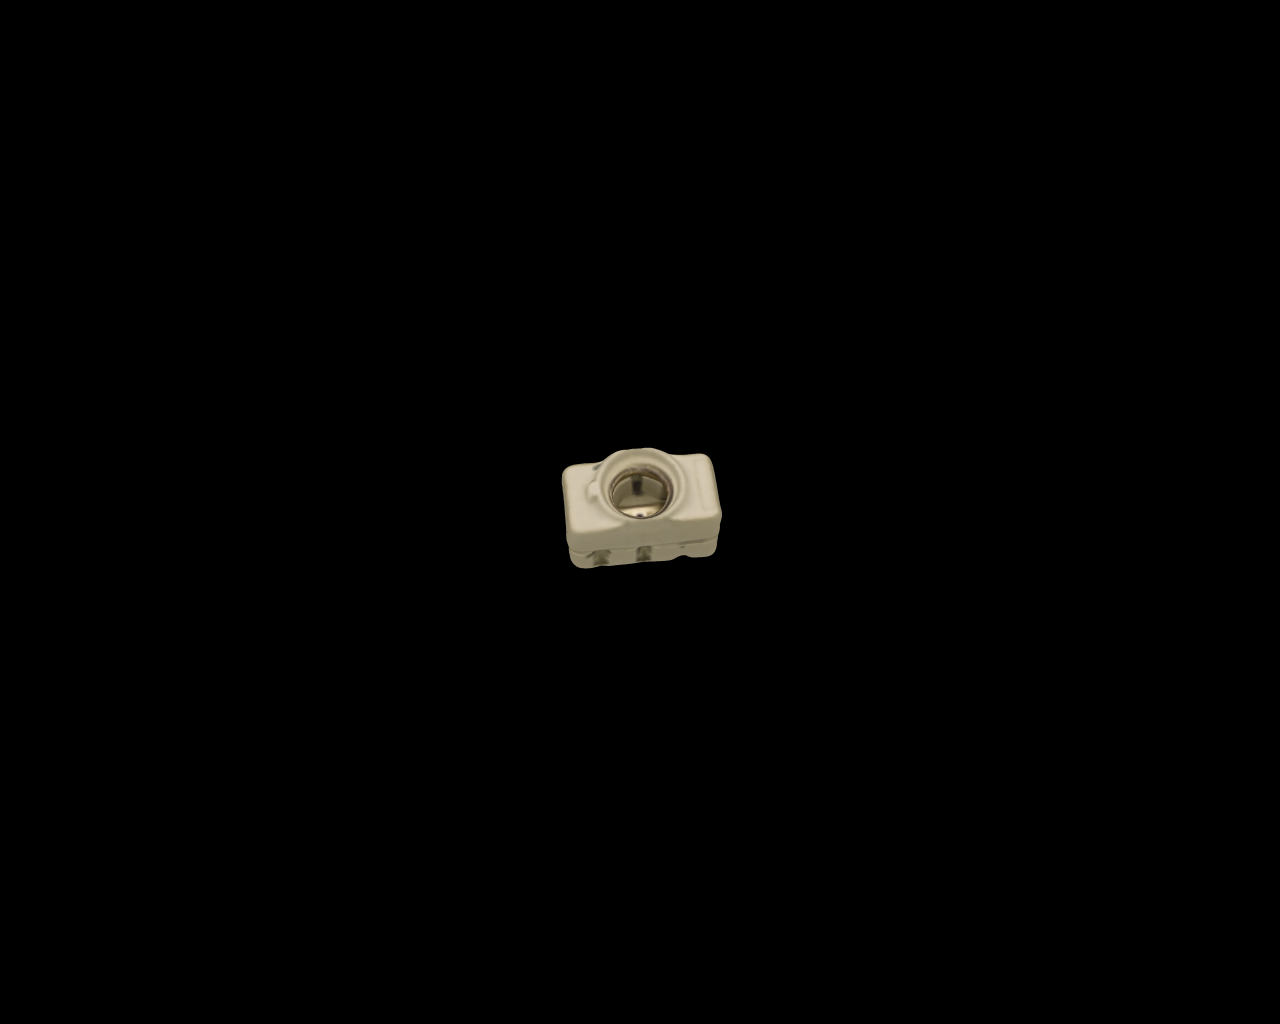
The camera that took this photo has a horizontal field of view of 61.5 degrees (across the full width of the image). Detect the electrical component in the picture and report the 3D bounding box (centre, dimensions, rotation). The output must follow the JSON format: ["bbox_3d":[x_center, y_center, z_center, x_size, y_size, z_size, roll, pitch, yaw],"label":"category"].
[{"bbox_3d":[0.001,-0.003,0.650,0.089,0.050,0.055,-5,-31,-3],"label":"electrical component"}]
